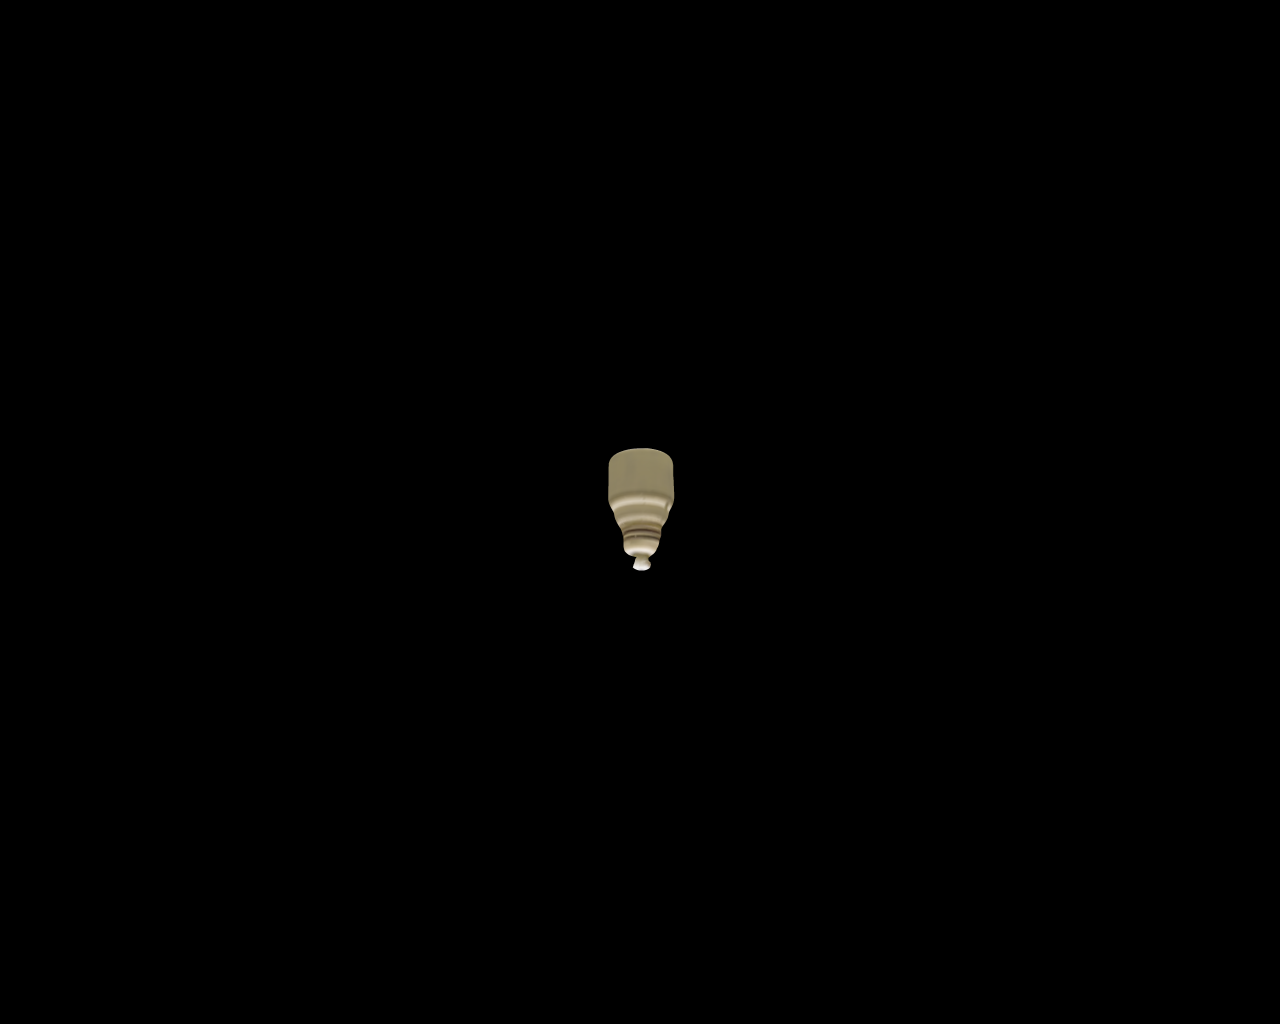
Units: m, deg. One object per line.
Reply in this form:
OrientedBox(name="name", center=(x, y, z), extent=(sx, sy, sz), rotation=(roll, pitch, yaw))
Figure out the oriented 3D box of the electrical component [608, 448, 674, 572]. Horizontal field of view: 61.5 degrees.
OrientedBox(name="electrical component", center=(0.001, -0.003, 0.650), extent=(0.040, 0.078, 0.040), rotation=(0, -19, 0))
